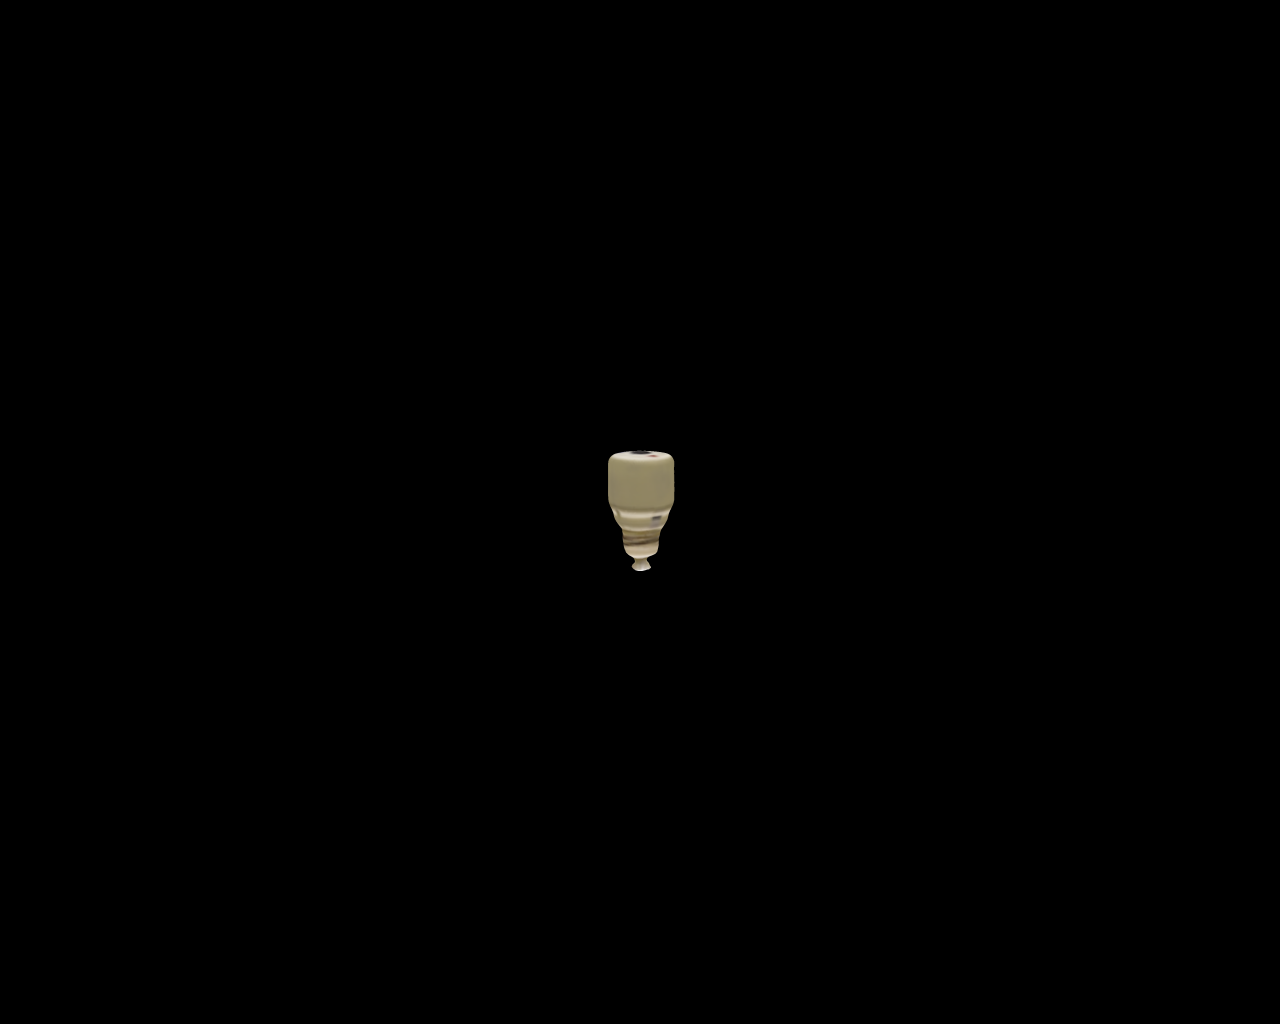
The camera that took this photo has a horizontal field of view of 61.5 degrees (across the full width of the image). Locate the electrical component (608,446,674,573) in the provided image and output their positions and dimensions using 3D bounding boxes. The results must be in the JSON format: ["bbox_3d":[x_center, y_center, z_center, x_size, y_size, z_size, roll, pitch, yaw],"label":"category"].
[{"bbox_3d":[0.001,-0.003,0.650,0.040,0.078,0.040,0,12,0],"label":"electrical component"}]
